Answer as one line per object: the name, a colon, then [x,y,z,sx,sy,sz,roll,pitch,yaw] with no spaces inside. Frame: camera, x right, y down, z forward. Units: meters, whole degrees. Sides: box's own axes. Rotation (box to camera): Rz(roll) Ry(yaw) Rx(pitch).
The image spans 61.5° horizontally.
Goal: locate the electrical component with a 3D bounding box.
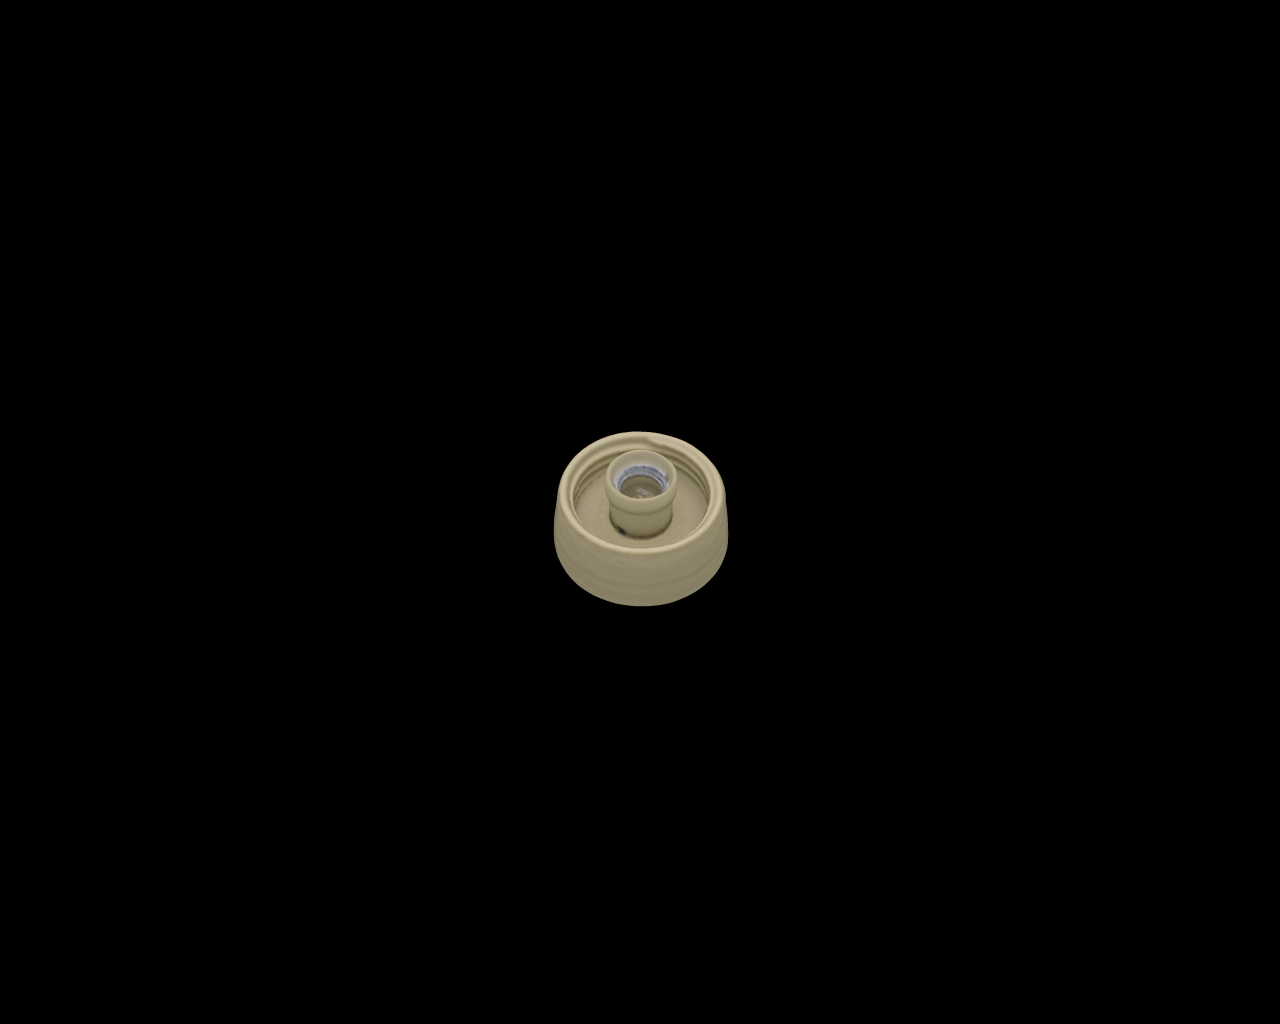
electrical component: [0.001,-0.003,0.650,0.108,0.108,0.060,0,-41,0]
